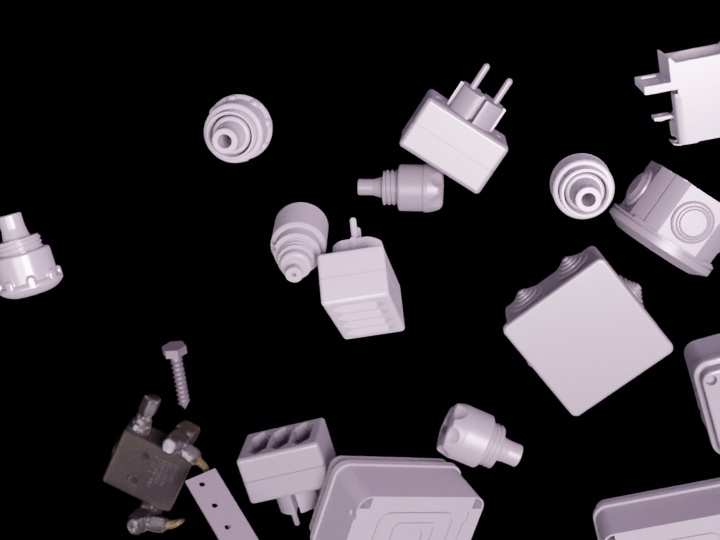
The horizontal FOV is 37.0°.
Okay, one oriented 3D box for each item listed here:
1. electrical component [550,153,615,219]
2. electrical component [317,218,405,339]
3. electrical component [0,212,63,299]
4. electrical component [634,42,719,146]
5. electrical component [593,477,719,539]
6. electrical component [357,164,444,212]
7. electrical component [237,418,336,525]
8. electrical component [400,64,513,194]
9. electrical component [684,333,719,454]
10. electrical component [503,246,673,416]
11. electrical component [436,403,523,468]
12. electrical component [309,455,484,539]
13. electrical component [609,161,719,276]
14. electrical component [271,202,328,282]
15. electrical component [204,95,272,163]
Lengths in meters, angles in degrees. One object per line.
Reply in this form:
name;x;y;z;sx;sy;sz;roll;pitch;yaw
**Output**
electrical component;0.156;-0.056;0.749;0.043;0.062;0.043;2;107;5
electrical component;0.000;0.000;0.779;0.047;0.083;0.075;-9;68;7
electrical component;-0.254;-0.012;0.808;0.048;0.048;0.062;-14;99;9
electrical component;0.233;-0.121;0.733;0.081;0.042;0.063;-10;110;9
electrical component;0.243;0.212;0.829;0.113;0.057;0.078;-13;105;9
electrical component;0.029;-0.059;0.774;0.061;0.035;0.035;1;108;6
electrical component;-0.051;0.165;0.844;0.066;0.047;0.076;-14;106;9
electrical component;0.076;-0.106;0.748;0.066;0.047;0.076;32;108;-5
electrical component;0.303;0.082;0.783;0.113;0.057;0.078;-17;105;10
electrical component;0.164;0.042;0.786;0.100;0.048;0.099;-38;101;15
electrical component;0.093;0.131;0.823;0.062;0.043;0.043;23;108;-4
electrical component;0.026;0.187;0.816;0.113;0.057;0.078;7;111;-29
electrical component;0.218;-0.035;0.742;0.080;0.080;0.051;32;102;-5
electrical component;-0.044;-0.017;0.774;0.040;0.078;0.040;1;122;1
electrical component;-0.089;-0.096;0.757;0.048;0.062;0.048;1;107;4
